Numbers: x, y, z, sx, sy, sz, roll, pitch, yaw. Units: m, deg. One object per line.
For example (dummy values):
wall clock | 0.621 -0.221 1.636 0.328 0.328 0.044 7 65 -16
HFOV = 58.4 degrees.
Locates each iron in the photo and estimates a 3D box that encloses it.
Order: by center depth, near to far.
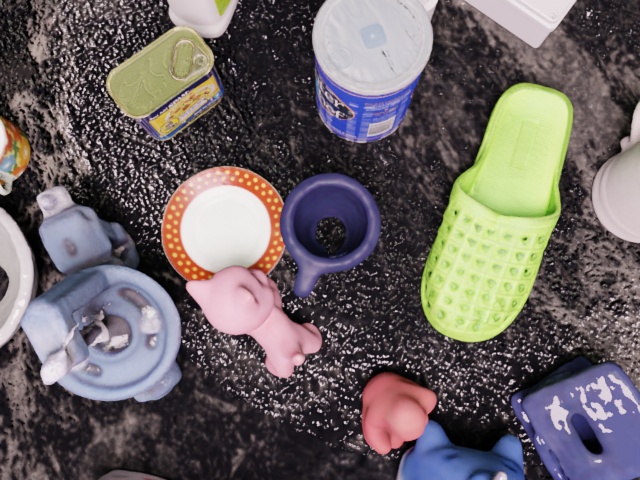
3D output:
iron | 0.120 0.299 0.491 0.118 0.141 0.258 9 83 2

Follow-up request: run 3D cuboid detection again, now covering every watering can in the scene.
watering can | 0.340 -0.053 0.510 0.101 0.194 0.173 -44 84 -5

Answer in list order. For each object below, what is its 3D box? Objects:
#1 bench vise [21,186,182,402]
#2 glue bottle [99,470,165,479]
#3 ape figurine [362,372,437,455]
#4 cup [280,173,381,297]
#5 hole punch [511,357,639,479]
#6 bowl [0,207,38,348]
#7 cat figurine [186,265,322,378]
bench vise | -0.209 0.053 0.484 0.121 0.220 0.207 -44 84 -5
glue bottle | -0.176 0.238 0.483 0.078 0.173 0.037 8 82 2
ape figurine | 0.074 0.162 0.534 0.078 0.092 0.076 -21 83 -2
cup | 0.005 0.002 0.554 0.091 0.095 0.118 21 83 3
hole punch | 0.248 0.176 0.532 0.101 0.091 0.108 -30 83 -3
bowl | -0.347 0.042 0.559 0.167 0.075 0.167 0 82 0
cat figurine | -0.059 0.072 0.533 0.128 0.118 0.067 44 85 6
